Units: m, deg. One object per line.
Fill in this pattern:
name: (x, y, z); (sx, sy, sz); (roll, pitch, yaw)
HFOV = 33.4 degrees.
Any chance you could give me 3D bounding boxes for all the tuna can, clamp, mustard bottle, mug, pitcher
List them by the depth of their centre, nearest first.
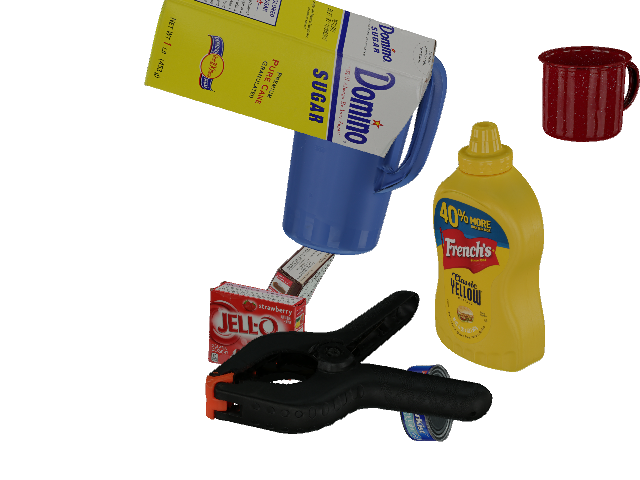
clamp: (0.010, 0.076, 0.672); (0.171, 0.039, 0.120); (-2, 27, -12)
mustard bottle: (0.130, 0.001, 0.830); (0.058, 0.192, 0.096); (-20, 28, -32)
mug: (0.283, -0.154, 1.111); (0.117, 0.081, 0.093); (-14, 25, -24)
pitcher: (0.039, -0.109, 1.138); (0.145, 0.243, 0.149); (9, 17, -5)
tuna can: (0.120, 0.183, 1.201); (0.034, 0.086, 0.086); (-5, -2, 28)

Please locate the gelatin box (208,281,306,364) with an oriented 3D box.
gelatin box: (-0.059, 0.083, 0.982); (0.089, 0.073, 0.030); (11, 18, 22)

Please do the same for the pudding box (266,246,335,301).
pudding box: (-0.030, 0.052, 1.247); (0.039, 0.090, 0.113); (32, 31, 7)

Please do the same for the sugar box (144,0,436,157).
sugar box: (-0.022, -0.117, 0.709); (0.176, 0.048, 0.093); (18, -32, -8)
